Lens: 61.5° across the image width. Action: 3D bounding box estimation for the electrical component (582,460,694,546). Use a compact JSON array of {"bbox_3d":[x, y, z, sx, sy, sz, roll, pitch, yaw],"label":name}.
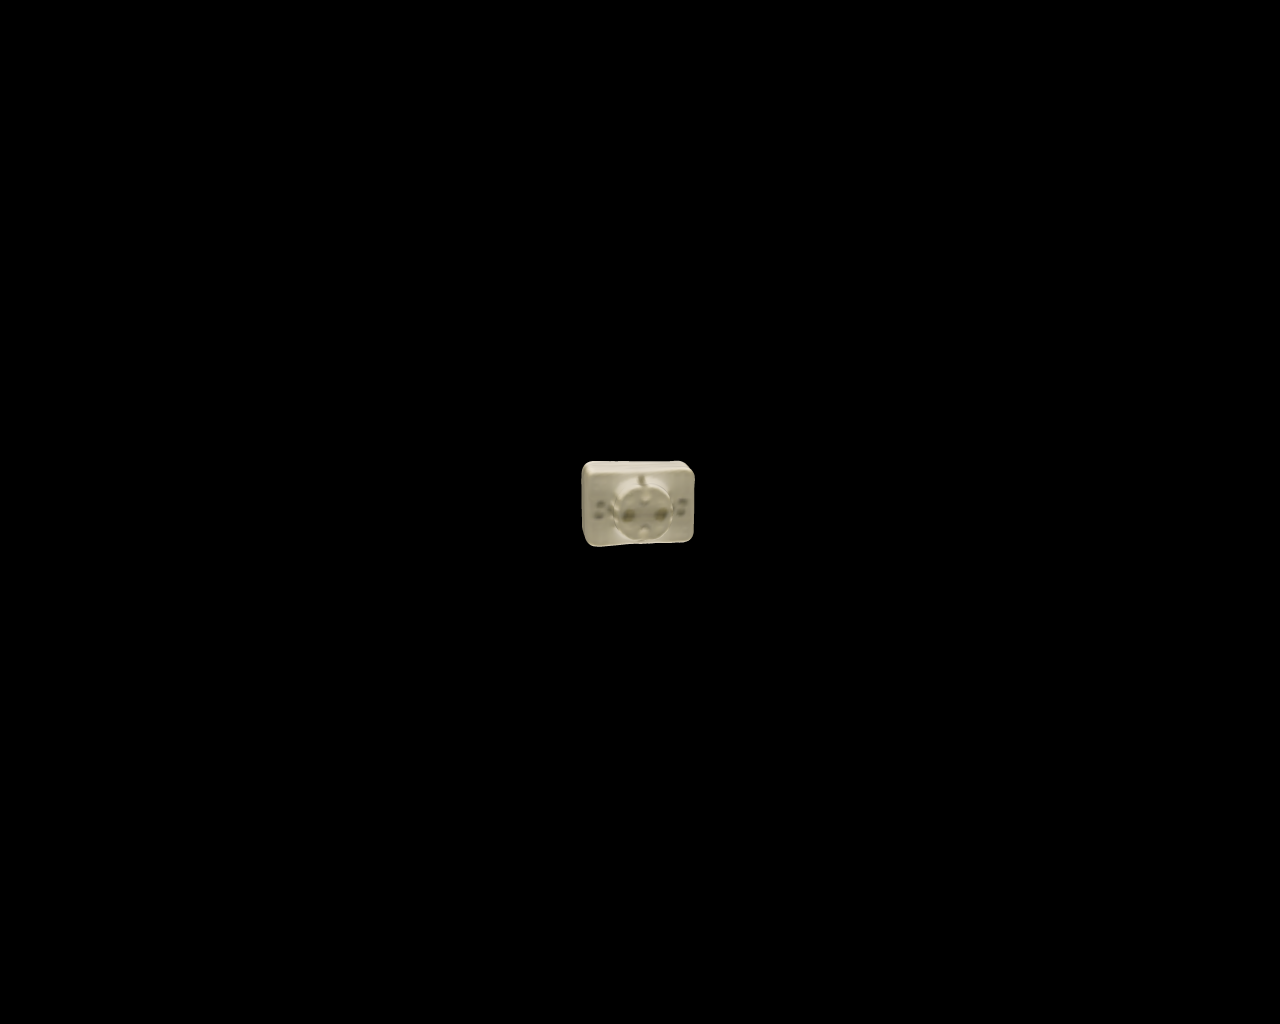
[{"bbox_3d":[0.001,-0.003,0.650,0.066,0.047,0.077,-1,12,-7],"label":"electrical component"}]
